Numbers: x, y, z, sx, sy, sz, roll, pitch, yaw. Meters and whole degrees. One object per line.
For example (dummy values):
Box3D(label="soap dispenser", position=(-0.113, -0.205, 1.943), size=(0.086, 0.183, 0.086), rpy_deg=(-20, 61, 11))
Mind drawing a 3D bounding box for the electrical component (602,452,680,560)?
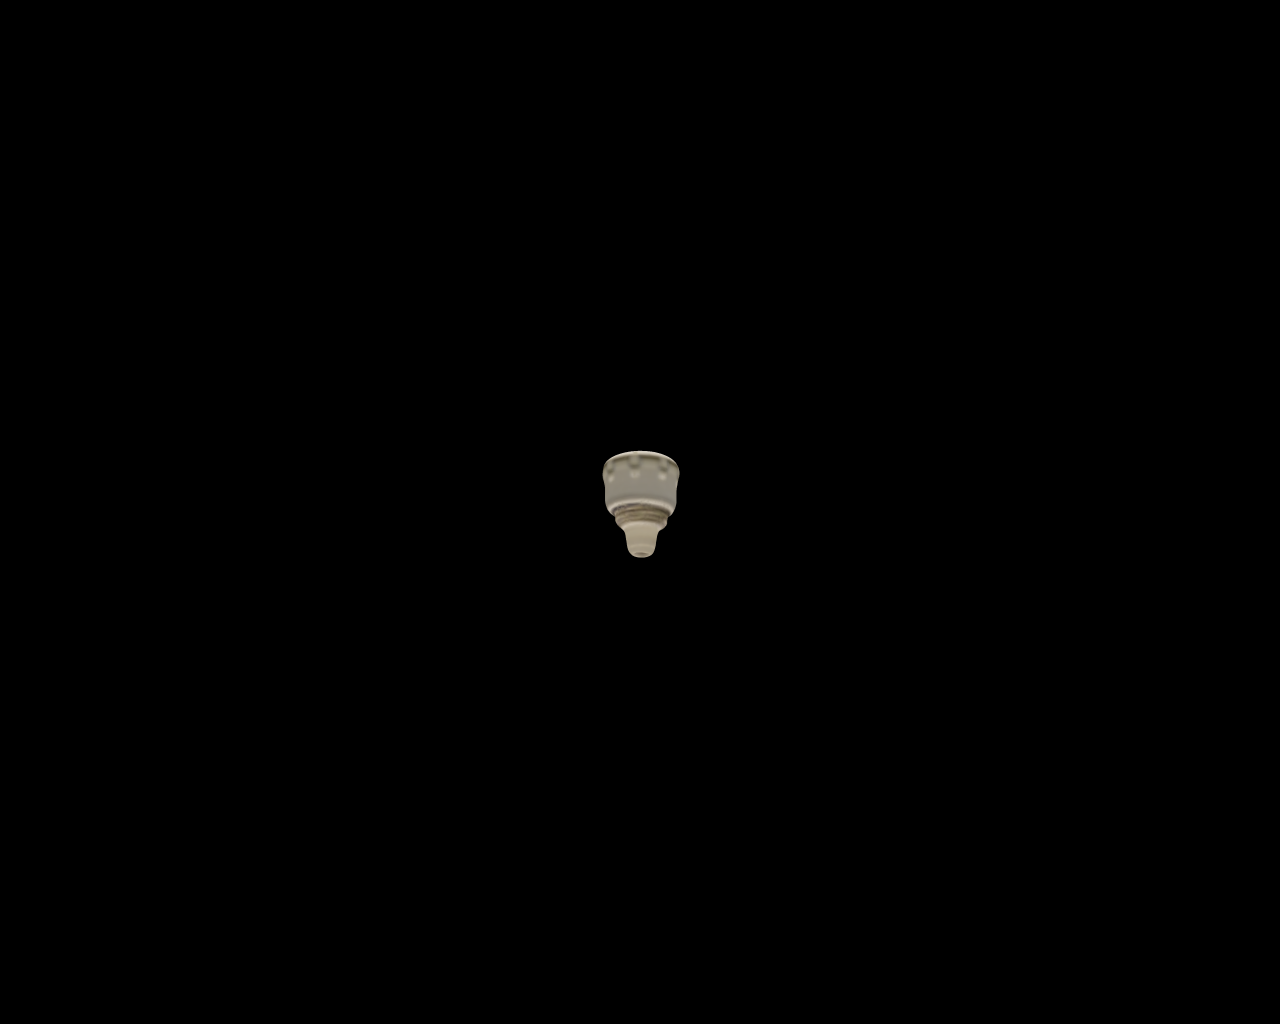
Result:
Box3D(label="electrical component", position=(0.001, -0.003, 0.650), size=(0.048, 0.062, 0.048), rpy_deg=(0, -18, 0))
